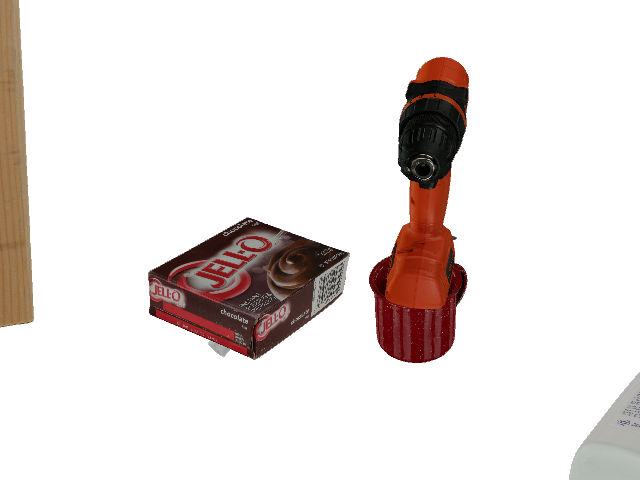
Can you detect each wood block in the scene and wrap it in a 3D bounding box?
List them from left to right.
[{"bbox_3d":[-0.220,-0.057,0.605,0.090,0.206,0.090,-8,26,-26],"label":"wood block"}]

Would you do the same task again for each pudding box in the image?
[{"bbox_3d":[-0.047,0.029,0.723,0.090,0.039,0.113,20,29,27],"label":"pudding box"}]

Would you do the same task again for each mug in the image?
[{"bbox_3d":[0.106,0.065,1.097,0.117,0.081,0.093,-30,43,-31],"label":"mug"}]

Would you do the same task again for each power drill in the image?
[{"bbox_3d":[0.089,-0.039,0.884,0.057,0.188,0.184,9,32,9],"label":"power drill"}]

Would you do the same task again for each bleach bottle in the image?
[{"bbox_3d":[0.241,0.101,0.639,0.103,0.068,0.250,18,29,31],"label":"bleach bottle"}]

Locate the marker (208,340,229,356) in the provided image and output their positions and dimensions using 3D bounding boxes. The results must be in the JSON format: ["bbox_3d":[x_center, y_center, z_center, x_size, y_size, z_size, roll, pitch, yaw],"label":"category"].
[{"bbox_3d":[-0.056,0.054,0.968,0.020,0.121,0.020,37,-17,13],"label":"marker"}]
